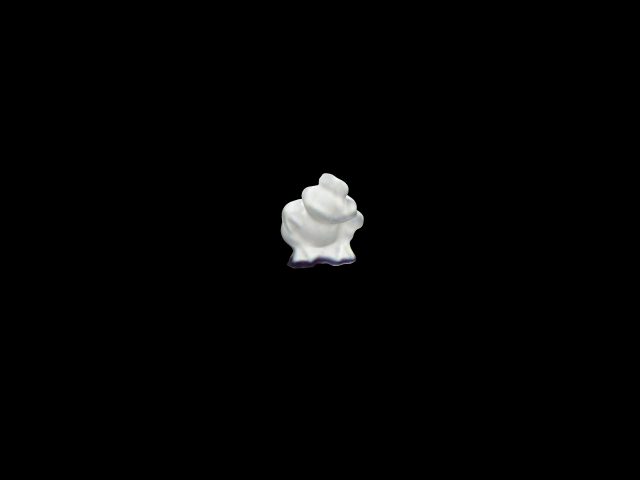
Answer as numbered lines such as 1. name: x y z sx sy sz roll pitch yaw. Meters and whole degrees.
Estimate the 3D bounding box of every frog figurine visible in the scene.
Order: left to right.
1. frog figurine: 0.003 -0.043 0.850 0.137 0.156 0.125 7 28 14
